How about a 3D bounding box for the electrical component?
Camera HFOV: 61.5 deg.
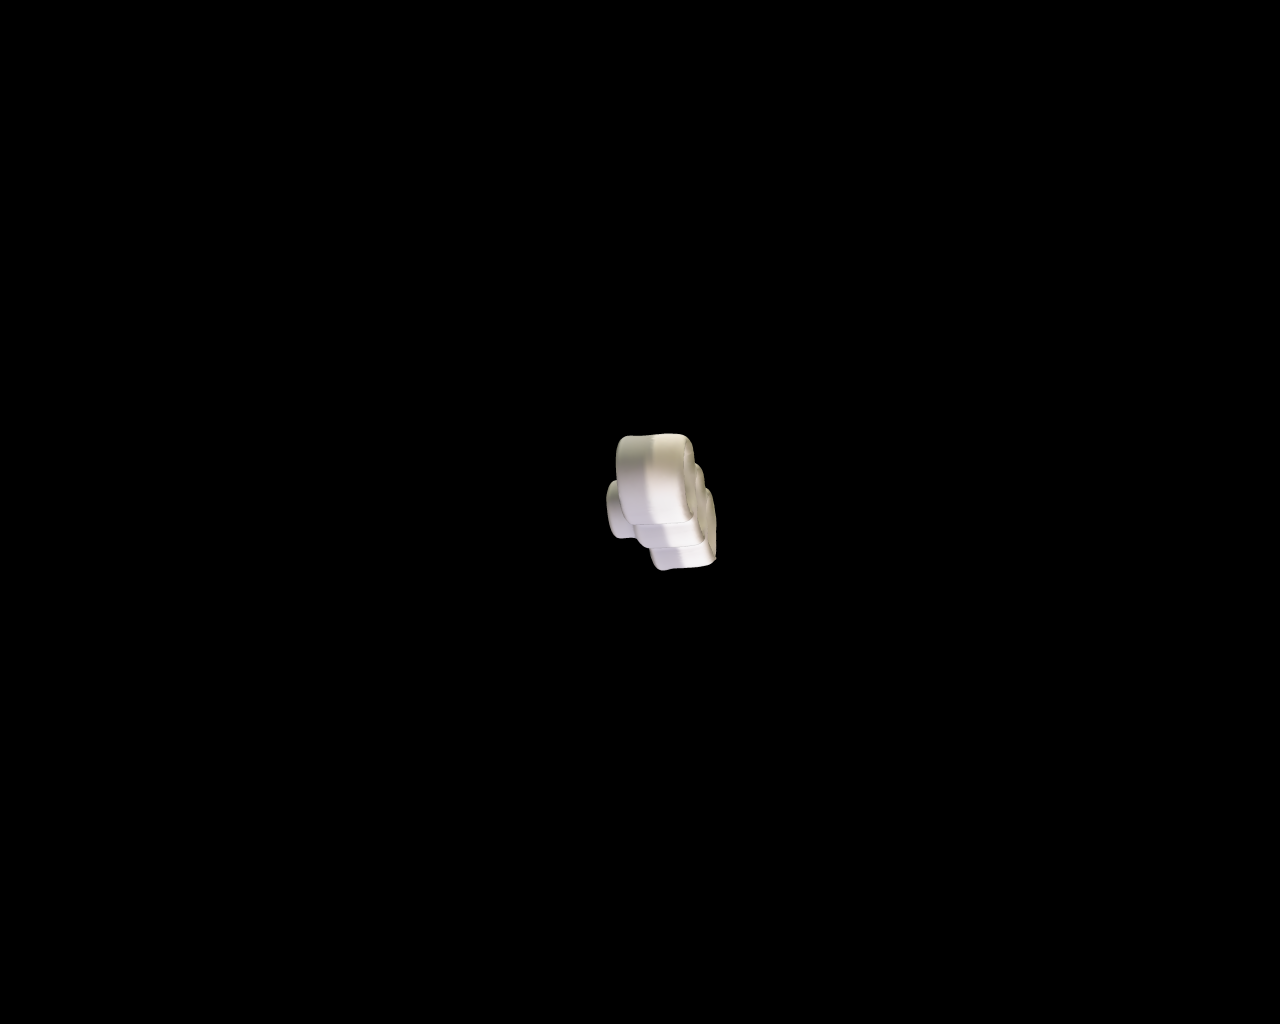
[{"bbox_3d":[0.001,-0.003,0.650,0.074,0.052,0.138,-4,-20,11],"label":"electrical component"}]
